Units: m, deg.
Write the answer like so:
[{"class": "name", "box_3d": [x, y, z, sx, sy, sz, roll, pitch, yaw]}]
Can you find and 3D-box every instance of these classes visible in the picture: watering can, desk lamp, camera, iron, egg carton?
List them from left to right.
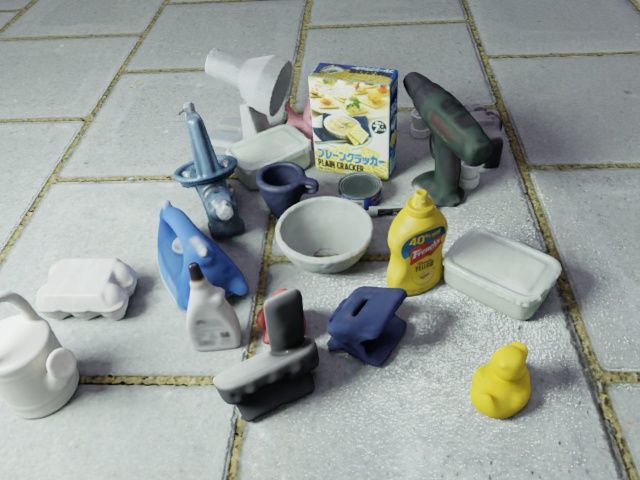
[{"class": "watering can", "box_3d": [-0.402, 0.149, 0.775, 0.172, 0.194, 0.101, -1, 43, 5]}, {"class": "egg carton", "box_3d": [-0.380, 0.081, 0.938, 0.150, 0.069, 0.107, -1, 43, 4]}, {"class": "iron", "box_3d": [-0.224, 0.005, 0.953, 0.119, 0.142, 0.257, -27, 47, -22]}, {"class": "desk lamp", "box_3d": [-0.156, -0.299, 1.220, 0.202, 0.214, 0.118, 11, 45, 17]}, {"class": "camera", "box_3d": [0.294, -0.220, 1.179, 0.137, 0.101, 0.143, -9, 43, -4]}]

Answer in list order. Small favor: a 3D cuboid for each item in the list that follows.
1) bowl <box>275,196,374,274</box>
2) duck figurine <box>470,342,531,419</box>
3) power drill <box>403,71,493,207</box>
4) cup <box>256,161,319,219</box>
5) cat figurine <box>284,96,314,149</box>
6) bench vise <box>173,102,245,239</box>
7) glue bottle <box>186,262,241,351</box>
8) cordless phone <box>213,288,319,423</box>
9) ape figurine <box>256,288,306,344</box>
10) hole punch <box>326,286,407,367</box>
[{"class": "bowl", "box_3d": [0.009, 0.004, 0.984, 0.167, 0.075, 0.167, -2, 43, 2]}, {"class": "duck figurine", "box_3d": [0.246, 0.180, 0.765, 0.077, 0.086, 0.105, 28, 52, 30]}, {"class": "power drill", "box_3d": [0.222, -0.176, 1.060, 0.076, 0.209, 0.229, -23, 46, -19]}, {"class": "cup", "box_3d": [-0.056, -0.084, 1.069, 0.117, 0.095, 0.092, 8, 44, 14]}, {"class": "cat figurine", "box_3d": [-0.023, -0.267, 1.245, 0.127, 0.118, 0.067, 18, 47, 22]}, {"class": "bench vise", "box_3d": [-0.191, -0.128, 1.036, 0.122, 0.220, 0.206, -33, 50, -26]}, {"class": "glue bottle", "box_3d": [-0.163, 0.095, 0.827, 0.078, 0.173, 0.037, -4, 43, 1]}, {"class": "cordless phone", "box_3d": [-0.077, 0.142, 0.761, 0.148, 0.185, 0.094, -25, 46, -20]}, {"class": "ape figurine", "box_3d": [-0.056, 0.109, 0.863, 0.077, 0.092, 0.076, 24, 50, 27]}, {"class": "hole punch", "box_3d": [0.067, 0.116, 0.846, 0.100, 0.091, 0.109, 21, 49, 25]}]
